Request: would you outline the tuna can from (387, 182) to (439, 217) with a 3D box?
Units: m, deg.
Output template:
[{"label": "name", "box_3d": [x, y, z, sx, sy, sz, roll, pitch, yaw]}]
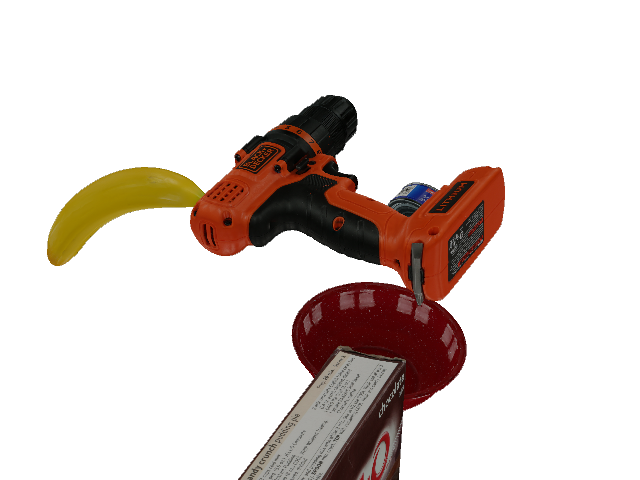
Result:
[{"label": "tuna can", "box_3d": [0.117, -0.022, 1.227, 0.086, 0.086, 0.033, 0, 35, 49]}]

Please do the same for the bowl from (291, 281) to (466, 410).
[{"label": "bowl", "box_3d": [0.052, 0.109, 0.995, 0.162, 0.055, 0.162, 3, 37, -3]}]

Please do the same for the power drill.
[{"label": "power drill", "box_3d": [0.029, -0.035, 0.747, 0.188, 0.057, 0.184, 16, 44, 29]}]

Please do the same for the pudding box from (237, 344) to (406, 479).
[{"label": "pudding box", "box_3d": [0.002, 0.113, 0.468, 0.039, 0.090, 0.113, 12, 31, 18]}]

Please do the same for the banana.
[{"label": "banana", "box_3d": [-0.182, -0.025, 0.953, 0.198, 0.069, 0.037, -14, 17, 28]}]
